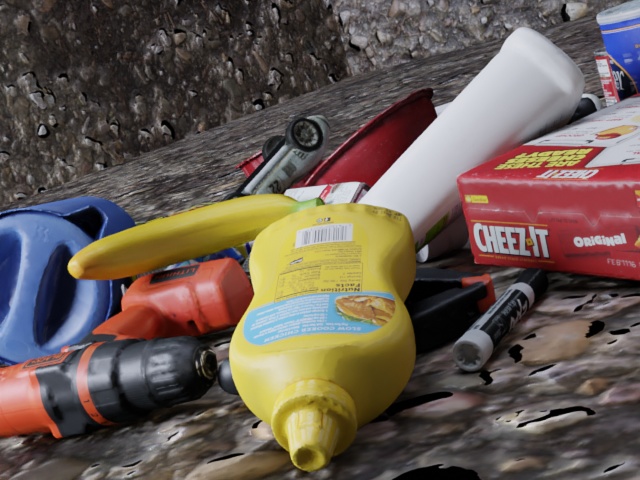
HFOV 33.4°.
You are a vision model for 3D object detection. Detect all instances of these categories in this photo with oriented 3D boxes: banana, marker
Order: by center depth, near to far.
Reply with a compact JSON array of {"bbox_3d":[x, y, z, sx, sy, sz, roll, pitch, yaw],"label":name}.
[{"bbox_3d":[0.107,0.043,0.615,0.020,0.020,0.120,-11,13,32],"label":"marker"},{"bbox_3d":[-0.098,-0.006,0.817,0.197,0.037,0.070,-17,-6,-17],"label":"banana"}]

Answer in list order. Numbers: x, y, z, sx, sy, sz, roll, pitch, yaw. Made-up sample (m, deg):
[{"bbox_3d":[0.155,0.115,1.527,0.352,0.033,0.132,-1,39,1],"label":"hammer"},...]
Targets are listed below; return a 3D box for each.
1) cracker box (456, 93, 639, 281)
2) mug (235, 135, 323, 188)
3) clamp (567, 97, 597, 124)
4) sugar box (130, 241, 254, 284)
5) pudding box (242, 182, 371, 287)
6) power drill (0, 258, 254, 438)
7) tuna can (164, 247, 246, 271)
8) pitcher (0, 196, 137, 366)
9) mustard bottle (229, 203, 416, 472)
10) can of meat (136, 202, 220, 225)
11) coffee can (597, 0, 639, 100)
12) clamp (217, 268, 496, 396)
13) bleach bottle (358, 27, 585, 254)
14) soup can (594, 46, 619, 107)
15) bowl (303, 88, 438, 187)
[{"bbox_3d":[0.222,-0.042,0.696,0.213,0.072,0.164,-26,19,-36],"label":"cracker box"},{"bbox_3d":[-0.042,-0.069,1.211,0.093,0.081,0.117,-36,7,-39],"label":"mug"},{"bbox_3d":[0.160,-0.063,0.903,0.210,0.036,0.164,-17,-17,20],"label":"clamp"},{"bbox_3d":[-0.075,0.015,0.971,0.176,0.048,0.093,-11,12,13],"label":"sugar box"},{"bbox_3d":[-0.005,0.001,0.845,0.114,0.039,0.090,-4,52,56],"label":"pudding box"},{"bbox_3d":[-0.117,0.070,0.729,0.185,0.057,0.187,-12,12,27],"label":"power drill"},{"bbox_3d":[-0.104,0.030,0.885,0.086,0.034,0.086,-39,-1,-1],"label":"tuna can"},{"bbox_3d":[-0.240,0.032,0.970,0.149,0.145,0.243,-5,8,1],"label":"pitcher"},{"bbox_3d":[0.003,0.050,0.564,0.096,0.058,0.191,-6,30,9],"label":"mustard bottle"},{"bbox_3d":[-0.139,-0.004,1.136,0.083,0.057,0.102,-20,11,-27],"label":"can of meat"},{"bbox_3d":[0.286,-0.124,0.839,0.103,0.140,0.103,-17,11,3],"label":"coffee can"},{"bbox_3d":[0.023,0.045,0.668,0.171,0.039,0.120,-11,28,5],"label":"clamp"},{"bbox_3d":[0.076,-0.035,0.755,0.250,0.068,0.102,-43,-15,-11],"label":"bleach bottle"},{"bbox_3d":[0.292,-0.129,0.958,0.068,0.102,0.068,-17,11,3],"label":"soup can"},{"bbox_3d":[0.060,-0.072,1.012,0.162,0.055,0.162,-38,-7,-6],"label":"bowl"}]
